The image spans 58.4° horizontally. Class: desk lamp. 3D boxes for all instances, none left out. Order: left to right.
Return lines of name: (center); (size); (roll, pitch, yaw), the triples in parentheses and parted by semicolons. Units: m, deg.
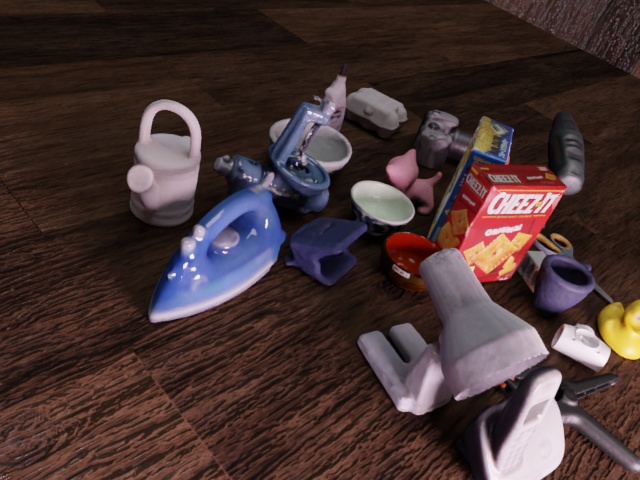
desk lamp: (0.158, 0.129, 0.724); (0.118, 0.213, 0.202); (-9, 45, -31)

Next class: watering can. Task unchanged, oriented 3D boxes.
watering can: (-0.235, -0.119, 0.879); (0.101, 0.194, 0.172); (7, 39, -15)

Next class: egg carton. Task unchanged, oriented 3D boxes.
egg carton: (0.132, -0.309, 1.380); (0.150, 0.069, 0.107); (31, 39, 15)

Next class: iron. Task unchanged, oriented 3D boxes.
iron: (-0.143, 0.001, 0.813); (0.118, 0.141, 0.259); (30, 38, 14)

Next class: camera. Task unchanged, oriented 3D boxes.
camera: (0.295, -0.233, 1.329); (0.137, 0.101, 0.143); (19, 37, -1)

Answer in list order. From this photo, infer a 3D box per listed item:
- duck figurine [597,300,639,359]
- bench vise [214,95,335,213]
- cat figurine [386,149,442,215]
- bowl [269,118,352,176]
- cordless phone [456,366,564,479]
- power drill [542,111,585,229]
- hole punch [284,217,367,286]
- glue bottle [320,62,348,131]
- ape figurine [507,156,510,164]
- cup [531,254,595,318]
duck figurine: (0.531, 0.139, 0.980); (0.077, 0.086, 0.104); (11, 38, -11)
bench vise: (-0.060, -0.132, 0.950); (0.208, 0.220, 0.121); (-14, 48, -36)
cat figurine: (0.177, -0.120, 1.123); (0.128, 0.118, 0.067); (9, 38, -14)
bowl: (-0.025, -0.168, 1.131); (0.167, 0.075, 0.167); (12, 38, -9)
cordless phone: (0.258, 0.214, 0.686); (0.148, 0.185, 0.094); (-12, 47, -34)
power drill: (0.482, -0.139, 1.204); (0.075, 0.208, 0.229); (17, 37, -2)
hole punch: (0.008, 0.003, 0.918); (0.101, 0.091, 0.109); (31, 39, 16)
glue bottle: (0.031, -0.303, 1.242); (0.037, 0.173, 0.078); (37, 41, 23)
ape figurine: (0.398, -0.157, 1.288); (0.077, 0.092, 0.076); (32, 39, 16)
cup: (0.417, 0.083, 0.993); (0.118, 0.095, 0.091); (-15, 49, -37)
